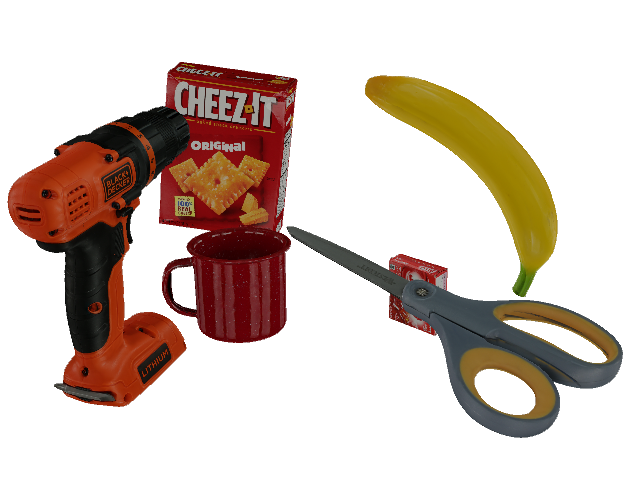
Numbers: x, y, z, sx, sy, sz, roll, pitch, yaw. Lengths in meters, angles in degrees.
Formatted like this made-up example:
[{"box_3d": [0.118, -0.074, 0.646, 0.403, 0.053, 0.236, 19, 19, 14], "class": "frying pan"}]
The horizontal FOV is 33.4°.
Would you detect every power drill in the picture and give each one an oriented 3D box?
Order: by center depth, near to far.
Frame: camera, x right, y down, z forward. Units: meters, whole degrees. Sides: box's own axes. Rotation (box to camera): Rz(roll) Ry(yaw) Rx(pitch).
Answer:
[{"box_3d": [-0.143, 0.009, 0.768, 0.057, 0.188, 0.184, 7, 26, 25], "class": "power drill"}]

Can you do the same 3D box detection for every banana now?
[{"box_3d": [0.114, -0.054, 0.774, 0.070, 0.198, 0.037, -36, -1, 12], "class": "banana"}]

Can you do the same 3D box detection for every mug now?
[{"box_3d": [-0.084, 0.041, 0.961, 0.117, 0.081, 0.093, -3, 19, -7], "class": "mug"}]

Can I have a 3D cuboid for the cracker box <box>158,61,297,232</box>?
[{"box_3d": [-0.126, -0.118, 1.427, 0.164, 0.214, 0.072, 9, 22, 6], "class": "cracker box"}]

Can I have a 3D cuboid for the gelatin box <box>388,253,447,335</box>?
[{"box_3d": [0.124, 0.068, 1.365, 0.073, 0.089, 0.030, 19, 33, 36], "class": "gelatin box"}]

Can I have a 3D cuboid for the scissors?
[{"box_3d": [0.052, 0.045, 0.556, 0.202, 0.016, 0.096, 16, 42, 20], "class": "scissors"}]
